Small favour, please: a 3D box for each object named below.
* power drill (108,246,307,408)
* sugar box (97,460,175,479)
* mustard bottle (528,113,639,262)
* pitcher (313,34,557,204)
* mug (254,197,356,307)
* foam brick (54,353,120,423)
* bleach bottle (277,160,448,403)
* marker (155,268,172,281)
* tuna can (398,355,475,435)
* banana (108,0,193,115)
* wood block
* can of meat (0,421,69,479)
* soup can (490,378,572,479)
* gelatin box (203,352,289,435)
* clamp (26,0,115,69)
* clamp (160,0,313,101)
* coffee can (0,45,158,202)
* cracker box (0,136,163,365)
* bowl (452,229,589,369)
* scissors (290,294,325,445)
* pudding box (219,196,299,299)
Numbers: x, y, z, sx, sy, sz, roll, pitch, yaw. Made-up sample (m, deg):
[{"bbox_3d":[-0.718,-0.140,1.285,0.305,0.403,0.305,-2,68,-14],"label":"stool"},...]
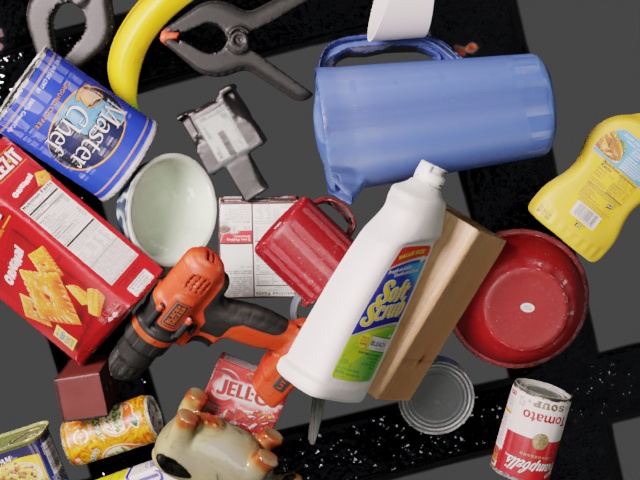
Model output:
[{"bbox_3d":[-0.108,0.109,1.124,0.187,0.057,0.185,27,119,-25],"label":"power drill"},{"bbox_3d":[-0.227,0.317,1.230,0.176,0.048,0.093,-20,97,6],"label":"sugar box"},{"bbox_3d":[0.320,-0.076,1.148,0.096,0.058,0.192,39,98,-4],"label":"mustard bottle"},{"bbox_3d":[0.113,-0.137,1.115,0.243,0.145,0.149,-7,112,-2],"label":"pitcher"},{"bbox_3d":[-0.007,0.001,1.123,0.081,0.093,0.117,44,63,-7],"label":"mug"},{"bbox_3d":[-0.258,0.164,1.189,0.051,0.078,0.053,-10,101,2],"label":"foam brick"},{"bbox_3d":[0.054,0.037,1.060,0.068,0.102,0.251,32,100,40],"label":"bleach bottle"},{"bbox_3d":[-0.190,0.038,1.195,0.121,0.020,0.020,-17,99,4],"label":"marker"},{"bbox_3d":[0.130,0.174,1.206,0.086,0.034,0.086,0,100,1],"label":"tuna can"},{"bbox_3d":[-0.175,-0.227,1.145,0.069,0.037,0.198,27,103,-30],"label":"banana"},{"bbox_3d":[0.099,0.062,1.144,0.090,0.090,0.206,35,100,29],"label":"wood block"},{"bbox_3d":[-0.344,0.265,1.217,0.102,0.057,0.084,-19,100,4],"label":"can of meat"},{"bbox_3d":[0.237,0.214,1.194,0.068,0.068,0.102,14,98,-2],"label":"soup can"},{"bbox_3d":[-0.086,0.178,1.212,0.089,0.030,0.073,23,99,-3],"label":"gelatin box"},{"bbox_3d":[-0.266,-0.271,1.135,0.164,0.036,0.210,24,102,-3],"label":"clamp"},{"bbox_3d":[-0.081,-0.221,1.131,0.171,0.039,0.120,10,89,-15],"label":"clamp"},{"bbox_3d":[-0.255,-0.120,1.111,0.140,0.103,0.103,35,99,-20],"label":"coffee can"},{"bbox_3d":[-0.292,0.018,1.126,0.213,0.072,0.164,41,140,-6],"label":"cracker box"},{"bbox_3d":[0.222,0.071,1.176,0.162,0.055,0.162,0,99,0],"label":"bowl"},{"bbox_3d":[-0.010,0.134,1.196,0.096,0.016,0.202,17,101,-29],"label":"scissors"},{"bbox_3d":[-0.067,0.008,1.179,0.090,0.039,0.113,-1,102,-2],"label":"pudding box"}]
